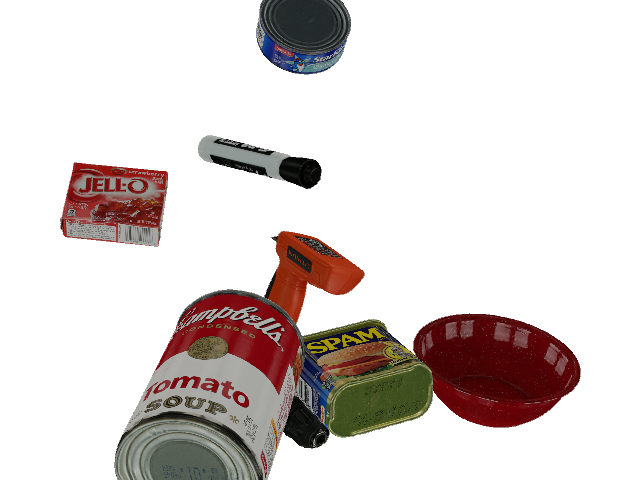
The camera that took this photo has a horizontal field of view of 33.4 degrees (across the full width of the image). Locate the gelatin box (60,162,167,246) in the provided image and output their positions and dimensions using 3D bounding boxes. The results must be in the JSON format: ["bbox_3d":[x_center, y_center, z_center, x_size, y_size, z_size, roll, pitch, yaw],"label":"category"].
[{"bbox_3d":[-0.188,-0.034,0.980,0.089,0.073,0.030,6,-43,-6],"label":"gelatin box"}]

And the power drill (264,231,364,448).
[{"bbox_3d":[-0.025,0.099,1.107,0.057,0.188,0.185,13,17,-44],"label":"power drill"}]

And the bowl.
[{"bbox_3d":[0.168,0.134,1.041,0.162,0.055,0.162,4,26,-2],"label":"bowl"}]

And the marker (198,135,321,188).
[{"bbox_3d":[-0.041,-0.053,0.707,0.020,0.020,0.121,0,12,-40],"label":"marker"}]

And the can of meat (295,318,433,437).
[{"bbox_3d":[0.031,0.114,0.885,0.102,0.057,0.084,-12,25,-24],"label":"can of meat"}]

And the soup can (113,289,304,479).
[{"bbox_3d":[-0.050,0.078,0.500,0.068,0.068,0.102,0,29,11],"label":"soup can"}]

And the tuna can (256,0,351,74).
[{"bbox_3d":[-0.017,-0.196,0.993,0.086,0.086,0.034,0,-31,-12],"label":"tuna can"}]
